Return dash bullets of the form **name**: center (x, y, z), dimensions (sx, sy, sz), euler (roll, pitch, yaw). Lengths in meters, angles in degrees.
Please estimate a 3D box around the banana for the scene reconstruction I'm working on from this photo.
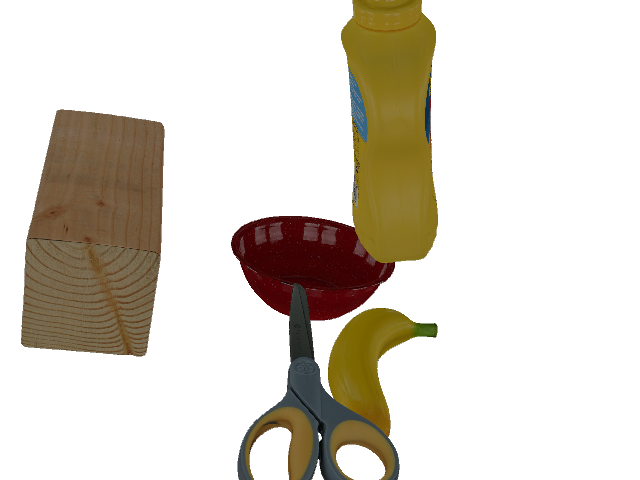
- **banana**: center (0.041, 0.093, 0.825), dimensions (0.070, 0.037, 0.197), euler (7, 22, 15)

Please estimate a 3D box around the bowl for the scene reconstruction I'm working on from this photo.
- **bowl**: center (-0.010, 0.033, 1.049), dimensions (0.162, 0.055, 0.162), euler (7, 25, -4)

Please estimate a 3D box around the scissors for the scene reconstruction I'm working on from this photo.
- **scissors**: center (0.008, 0.089, 0.630), dimensions (0.096, 0.016, 0.201), euler (12, 32, 7)

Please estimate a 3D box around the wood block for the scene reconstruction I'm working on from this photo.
- **wood block**: center (-0.169, -0.013, 0.814), dimensions (0.090, 0.091, 0.206), euler (6, 30, -11)

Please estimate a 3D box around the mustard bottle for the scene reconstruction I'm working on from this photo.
- **mustard bottle**: center (0.044, -0.086, 0.678), dimensions (0.058, 0.191, 0.096), euler (-4, 39, 2)
